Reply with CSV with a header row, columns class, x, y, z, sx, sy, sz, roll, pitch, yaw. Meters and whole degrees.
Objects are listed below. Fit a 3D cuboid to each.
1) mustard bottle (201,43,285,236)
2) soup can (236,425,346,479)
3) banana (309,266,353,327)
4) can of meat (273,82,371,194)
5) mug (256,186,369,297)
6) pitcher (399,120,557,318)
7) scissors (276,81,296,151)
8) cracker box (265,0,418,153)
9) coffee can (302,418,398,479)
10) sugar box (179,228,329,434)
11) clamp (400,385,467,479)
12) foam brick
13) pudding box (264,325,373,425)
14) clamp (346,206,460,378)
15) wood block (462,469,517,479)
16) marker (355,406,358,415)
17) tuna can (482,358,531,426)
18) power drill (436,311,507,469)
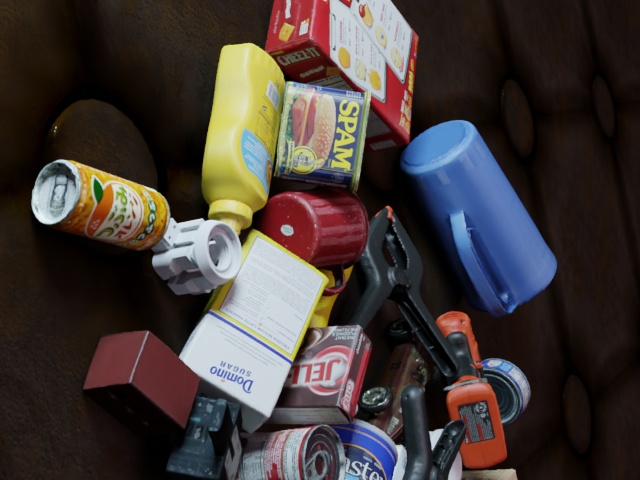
class,x,y,z,sx,sy,sz,roll,pitch,yaw
mustard bottle,-0.076,-0.085,1.024,0.096,0.058,0.191,57,35,-60
soup can,-0.037,0.204,0.962,0.068,0.102,0.068,23,62,-53
banana,0.000,0.079,1.117,0.069,0.037,0.197,60,32,-44
can of meat,0.002,-0.103,1.059,0.057,0.084,0.102,121,-22,-86
mug,-0.007,0.001,1.079,0.081,0.093,0.117,-8,80,-53
pitcher,0.201,-0.026,1.383,0.145,0.149,0.242,-40,117,-13
scissors,-0.006,-0.077,1.176,0.096,0.016,0.201,-49,122,-50
cracker box,0.031,-0.224,1.224,0.213,0.072,0.164,40,48,-45
coffee can,0.012,0.254,1.018,0.102,0.103,0.140,55,36,-33
sugar box,-0.063,0.081,0.980,0.093,0.048,0.176,33,49,-8
clamp,0.116,0.245,1.105,0.120,0.039,0.171,25,64,-45
foam brick,-0.143,0.117,0.866,0.078,0.053,0.051,50,43,-38
pudding box,-0.014,0.129,1.011,0.039,0.114,0.090,56,39,-39
clamp,0.091,0.058,1.230,0.164,0.036,0.210,25,47,-29
wood block,0.162,0.348,1.248,0.205,0.090,0.091,-20,98,-57
marker,0.001,0.170,1.110,0.120,0.020,0.020,22,63,-54
tuna can,0.231,0.201,1.403,0.033,0.086,0.086,-30,107,-56
power drill,0.184,0.200,1.301,0.187,0.057,0.184,-90,164,-72
